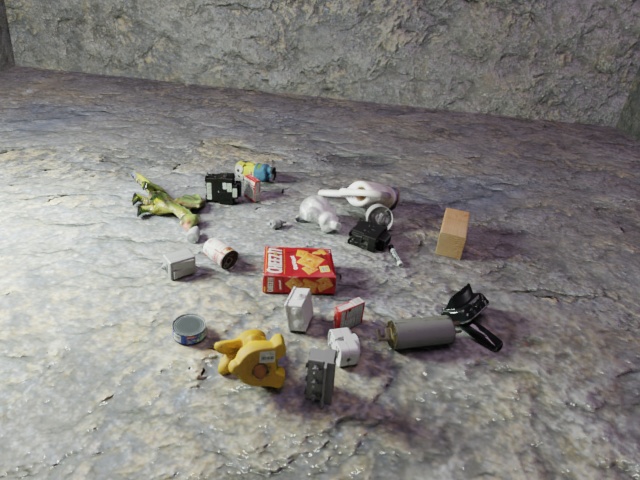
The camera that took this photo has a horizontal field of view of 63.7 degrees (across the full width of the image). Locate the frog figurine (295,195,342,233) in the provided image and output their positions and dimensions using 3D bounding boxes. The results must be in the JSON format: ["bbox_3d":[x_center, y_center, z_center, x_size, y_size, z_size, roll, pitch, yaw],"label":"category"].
[{"bbox_3d":[0.006,-0.093,1.844,0.137,0.122,0.161,6,11,-42],"label":"frog figurine"}]

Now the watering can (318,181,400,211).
[{"bbox_3d":[0.161,-0.174,2.003,0.224,0.104,0.348,7,1,-34],"label":"watering can"}]

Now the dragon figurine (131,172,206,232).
[{"bbox_3d":[-0.542,-0.149,1.877,0.242,0.120,0.418,9,27,-33],"label":"dragon figurine"}]
